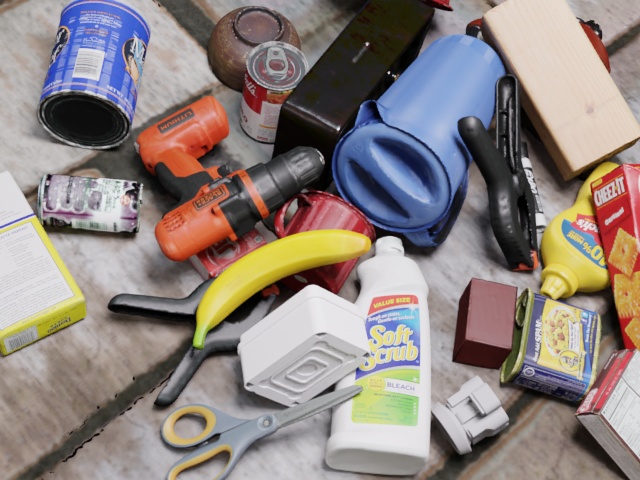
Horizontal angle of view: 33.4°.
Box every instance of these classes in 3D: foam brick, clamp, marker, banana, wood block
[{"bbox_3d":[0.173,0.087,1.113,0.051,0.053,0.078,13,59,-2],"label":"foam brick"},{"bbox_3d":[-0.125,0.077,1.074,0.171,0.039,0.120,-32,86,-28],"label":"clamp"},{"bbox_3d":[0.241,-0.065,1.235,0.020,0.020,0.121,-1,60,-10],"label":"marker"},{"bbox_3d":[0.195,-0.061,1.136,0.036,0.210,0.164,-5,15,29],"label":"clamp"},{"bbox_3d":[-0.046,0.035,1.039,0.198,0.037,0.070,-32,59,4],"label":"banana"},{"bbox_3d":[0.273,-0.182,1.223,0.091,0.090,0.206,-28,83,5],"label":"wood block"}]

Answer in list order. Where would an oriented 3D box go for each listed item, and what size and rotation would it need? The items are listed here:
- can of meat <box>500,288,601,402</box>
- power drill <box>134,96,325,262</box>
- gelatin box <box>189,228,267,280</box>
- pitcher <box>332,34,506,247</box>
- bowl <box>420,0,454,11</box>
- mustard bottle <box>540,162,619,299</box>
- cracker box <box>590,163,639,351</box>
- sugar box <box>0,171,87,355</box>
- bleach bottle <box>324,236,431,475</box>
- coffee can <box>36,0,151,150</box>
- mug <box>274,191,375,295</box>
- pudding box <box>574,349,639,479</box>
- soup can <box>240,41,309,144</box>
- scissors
[{"bbox_3d":[0.241,0.111,1.109,0.084,0.057,0.102,17,59,-2],"label":"can of meat"},{"bbox_3d":[-0.104,-0.076,1.104,0.184,0.057,0.188,-29,41,-5],"label":"power drill"},{"bbox_3d":[-0.111,-0.006,1.134,0.073,0.030,0.089,-31,68,-24],"label":"gelatin box"},{"bbox_3d":[0.123,-0.118,1.175,0.145,0.149,0.242,31,46,6],"label":"pitcher"},{"bbox_3d":[0.094,-0.327,1.288,0.162,0.162,0.055,20,100,2],"label":"bowl"},{"bbox_3d":[0.301,0.001,1.183,0.096,0.058,0.191,41,62,8],"label":"mustard bottle"},{"bbox_3d":[0.392,0.028,1.135,0.164,0.072,0.214,0,73,-22],"label":"cracker box"},{"bbox_3d":[-0.317,0.020,1.076,0.093,0.048,0.176,-25,63,-22],"label":"sugar box"},{"bbox_3d":[0.061,0.107,1.079,0.102,0.068,0.251,6,56,-5],"label":"bleach bottle"},{"bbox_3d":[-0.247,-0.186,1.176,0.102,0.103,0.140,8,59,-5],"label":"coffee can"},{"bbox_3d":[-0.007,0.001,1.104,0.093,0.117,0.081,4,53,43],"label":"mug"},{"bbox_3d":[0.316,0.179,1.066,0.113,0.039,0.090,48,61,-12],"label":"pudding box"},{"bbox_3d":[-0.053,-0.164,1.195,0.068,0.102,0.068,4,59,-7],"label":"soup can"},{"bbox_3d":[-0.066,0.166,1.017,0.201,0.016,0.096,-35,60,-8],"label":"scissors"}]
